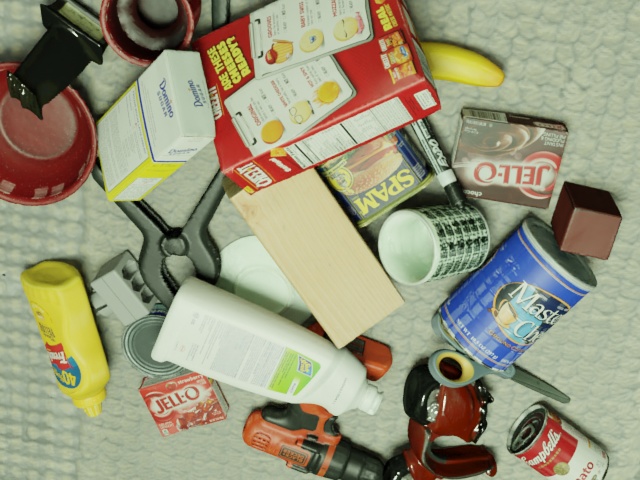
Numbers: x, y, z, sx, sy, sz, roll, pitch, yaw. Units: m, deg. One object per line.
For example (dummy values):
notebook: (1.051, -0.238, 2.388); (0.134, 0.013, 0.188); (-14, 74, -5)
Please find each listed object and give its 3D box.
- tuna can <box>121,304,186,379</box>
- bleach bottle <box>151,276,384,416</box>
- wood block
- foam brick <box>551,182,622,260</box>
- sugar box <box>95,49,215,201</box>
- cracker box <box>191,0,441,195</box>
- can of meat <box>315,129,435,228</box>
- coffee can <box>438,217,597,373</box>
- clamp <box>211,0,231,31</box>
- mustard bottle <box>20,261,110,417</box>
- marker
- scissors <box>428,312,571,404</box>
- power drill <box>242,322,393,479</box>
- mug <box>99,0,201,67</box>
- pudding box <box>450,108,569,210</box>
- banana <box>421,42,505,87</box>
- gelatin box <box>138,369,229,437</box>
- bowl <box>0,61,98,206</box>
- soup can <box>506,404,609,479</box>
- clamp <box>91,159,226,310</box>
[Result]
tuna can: (-0.188, 0.119, 1.257); (0.086, 0.033, 0.086); (2, 115, 5)
bleach bottle: (-0.052, 0.134, 1.178); (0.251, 0.068, 0.103); (25, 115, -1)
wood block: (-0.008, 0.001, 1.143); (0.091, 0.090, 0.206); (-35, 109, 0)
foam brick: (0.280, -0.020, 1.124); (0.053, 0.078, 0.051); (13, 114, -1)
sugar box: (-0.169, -0.112, 1.078); (0.177, 0.048, 0.093); (-28, 70, 49)
cracker box: (-0.006, -0.161, 1.042); (0.214, 0.164, 0.072); (-23, 151, 15)
can of meat: (0.057, -0.076, 1.133); (0.102, 0.057, 0.084); (-33, 105, 18)
coffee can: (0.212, 0.060, 1.153); (0.102, 0.102, 0.140); (38, 112, -12)
clamp: (-0.094, -0.282, 1.063); (0.120, 0.039, 0.171); (-34, 110, 13)
mustard bottle: (-0.288, 0.123, 1.242); (0.096, 0.058, 0.191); (15, 126, 45)
marker: (0.121, -0.087, 1.112); (0.020, 0.020, 0.121); (-28, 81, 17)
scissors: (0.199, 0.159, 1.217); (0.201, 0.096, 0.016); (40, 147, -10)
power drill: (0.018, 0.201, 1.262); (0.184, 0.057, 0.188); (21, 115, -4)
mug: (-0.167, -0.240, 1.064); (0.093, 0.081, 0.117); (-7, 114, 9)
pudding box: (0.195, -0.086, 1.123); (0.113, 0.039, 0.090); (10, 116, 2)
banana: (0.086, -0.168, 1.092); (0.198, 0.037, 0.069); (-14, 95, 6)
gelatin box: (-0.165, 0.192, 1.291); (0.089, 0.030, 0.073); (-17, 112, 13)
bowl: (-0.311, -0.120, 1.148); (0.162, 0.055, 0.162); (2, 114, 5)
soup can: (0.279, 0.249, 1.254); (0.102, 0.068, 0.069); (36, 113, -12)
clamp: (-0.172, -0.004, 1.198); (0.164, 0.036, 0.210); (3, 112, 5)
